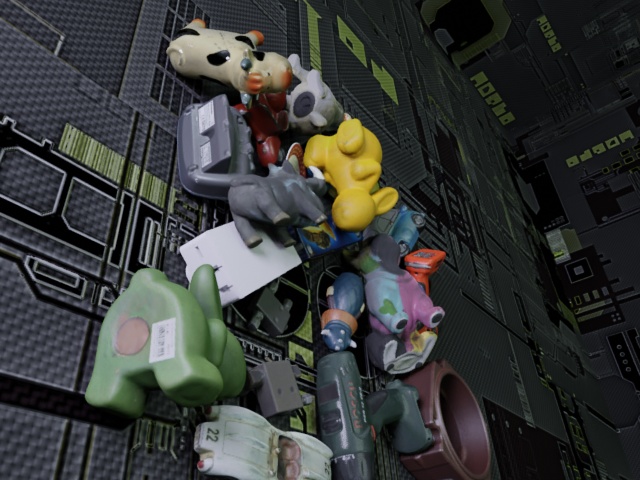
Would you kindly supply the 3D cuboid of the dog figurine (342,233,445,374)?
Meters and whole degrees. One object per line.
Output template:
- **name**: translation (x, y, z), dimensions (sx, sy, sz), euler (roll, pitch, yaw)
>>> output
- **dog figurine**: translation (0.112, 0.099, 0.937), dimensions (0.108, 0.191, 0.219), euler (-6, 38, -22)

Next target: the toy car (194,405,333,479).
- **toy car**: translation (-0.057, 0.243, 0.598), dimensions (0.201, 0.056, 0.073), euler (38, 37, -37)

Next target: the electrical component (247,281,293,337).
- **electrical component**: translation (-0.068, 0.100, 0.733), dimensions (0.063, 0.021, 0.094), euler (53, 30, -18)

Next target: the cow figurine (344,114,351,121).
- **cow figurine**: translation (0.079, -0.189, 1.156), dimensions (0.098, 0.068, 0.167), euler (15, 57, -60)

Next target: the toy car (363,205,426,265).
- **toy car**: translation (0.137, -0.007, 1.080), dimensions (0.103, 0.109, 0.162), euler (36, 48, 3)

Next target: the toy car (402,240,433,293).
- **toy car**: translation (0.202, 0.032, 1.186), dimensions (0.089, 0.053, 0.202), euler (27, 44, -51)

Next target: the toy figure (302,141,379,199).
- **toy figure**: translation (0.038, -0.121, 1.011), dimensions (0.180, 0.089, 0.082), euler (45, 36, -30)

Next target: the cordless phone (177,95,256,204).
- **cordless phone**: translation (-0.119, -0.108, 0.786), dimensions (0.184, 0.089, 0.146), euler (38, 37, -55)

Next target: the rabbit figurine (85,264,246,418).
- **rabbit figurine**: translation (-0.142, 0.110, 0.552), dimensions (0.170, 0.121, 0.159), euler (51, 19, -57)

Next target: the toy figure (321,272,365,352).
- **toy figure**: translation (0.036, 0.118, 0.845), dimensions (0.154, 0.064, 0.057), euler (-71, 165, -46)

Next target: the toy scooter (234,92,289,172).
- **toy scooter**: translation (-0.100, -0.210, 0.867), dimensions (0.135, 0.075, 0.184), euler (41, 38, -61)

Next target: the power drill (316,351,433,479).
- **power drill**: translation (0.076, 0.278, 0.769), dimensions (0.207, 0.086, 0.232), euler (12, 53, -45)

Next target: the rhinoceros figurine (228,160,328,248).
- **rhinoceros figurine**: translation (-0.050, -0.052, 0.715), dimensions (0.112, 0.073, 0.190), euler (56, 30, 12)

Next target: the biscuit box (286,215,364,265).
- **biscuit box**: translation (-0.002, -0.003, 0.880), dimensions (0.202, 0.063, 0.059), euler (-18, 82, -60)

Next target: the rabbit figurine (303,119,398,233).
- **rabbit figurine**: translation (0.052, -0.086, 0.893), dimensions (0.162, 0.122, 0.173), euler (34, 47, -49)

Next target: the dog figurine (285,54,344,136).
- **dog figurine**: translation (0.005, -0.233, 1.007), dimensions (0.190, 0.121, 0.172), euler (22, 39, -50)

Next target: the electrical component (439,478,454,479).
- **electrical component**: translation (0.178, 0.399, 0.825), dimensions (0.119, 0.075, 0.048), euler (42, 37, -27)

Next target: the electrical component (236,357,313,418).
- **electrical component**: translation (-0.059, 0.178, 0.658), dimensions (0.102, 0.045, 0.078), euler (2, 62, -58)

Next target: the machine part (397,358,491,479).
- **machine part**: translation (0.216, 0.325, 0.932), dimensions (0.200, 0.087, 0.201), euler (50, 33, -21)

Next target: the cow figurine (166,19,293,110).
- **cow figurine**: translation (-0.131, -0.258, 0.781), dimensions (0.127, 0.195, 0.085), euler (-57, 160, -48)
